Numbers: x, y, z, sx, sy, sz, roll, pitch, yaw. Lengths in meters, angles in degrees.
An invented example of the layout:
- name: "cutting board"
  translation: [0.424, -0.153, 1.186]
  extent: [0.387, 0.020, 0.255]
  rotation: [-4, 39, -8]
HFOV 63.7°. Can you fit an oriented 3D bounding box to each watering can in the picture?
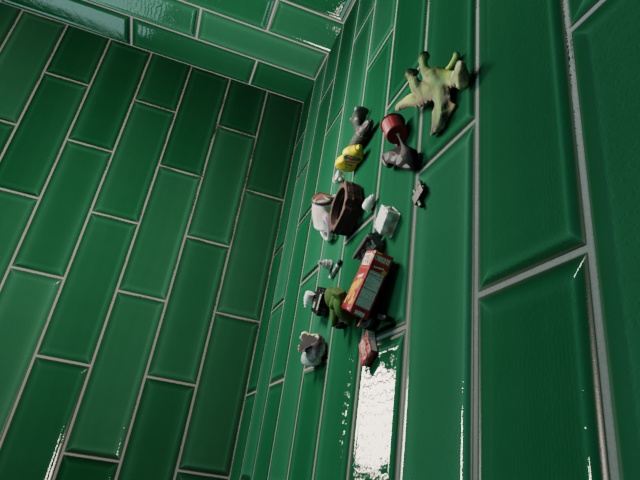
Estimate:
- name: "watering can"
  translation: [0.008, -0.126, 2.498]
  extent: [0.352, 0.104, 0.221]
  rotation: [-124, 28, -68]

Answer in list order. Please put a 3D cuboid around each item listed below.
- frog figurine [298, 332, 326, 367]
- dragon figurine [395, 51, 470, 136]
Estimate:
- name: "frog figurine"
  translation: [-0.025, 0.464, 2.109]
  extent: [0.140, 0.123, 0.156]
  rotation: [-117, 7, -58]
- name: "dragon figurine"
  translation: [0.345, -0.440, 1.615]
  extent: [0.403, 0.122, 0.247]
  rotation: [129, 145, -61]
